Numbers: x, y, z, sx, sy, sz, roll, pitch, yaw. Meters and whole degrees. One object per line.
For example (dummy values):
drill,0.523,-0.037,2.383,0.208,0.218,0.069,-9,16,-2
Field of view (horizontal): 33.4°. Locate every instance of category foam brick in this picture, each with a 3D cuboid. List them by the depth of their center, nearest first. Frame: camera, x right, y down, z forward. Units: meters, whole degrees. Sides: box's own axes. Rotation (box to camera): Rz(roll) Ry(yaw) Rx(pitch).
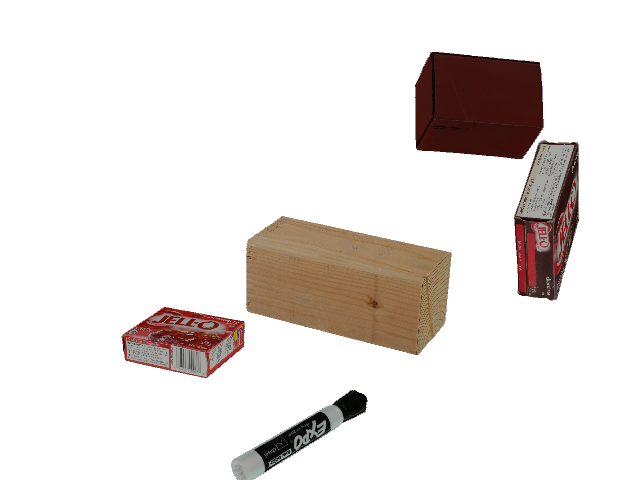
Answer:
foam brick,0.108,-0.092,0.731,0.078,0.051,0.053,5,-21,-7

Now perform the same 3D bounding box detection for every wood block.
wood block,0.029,0.047,1.175,0.206,0.091,0.090,13,26,23

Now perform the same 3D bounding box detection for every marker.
marker,-0.012,0.137,0.760,0.120,0.020,0.020,-24,15,-37

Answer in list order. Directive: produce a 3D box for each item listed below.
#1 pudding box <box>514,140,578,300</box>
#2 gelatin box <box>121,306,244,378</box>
pudding box,0.197,-0.019,0.924,0.039,0.090,0.113,6,43,19
gelatin box,-0.125,0.091,0.976,0.089,0.030,0.073,9,20,22
